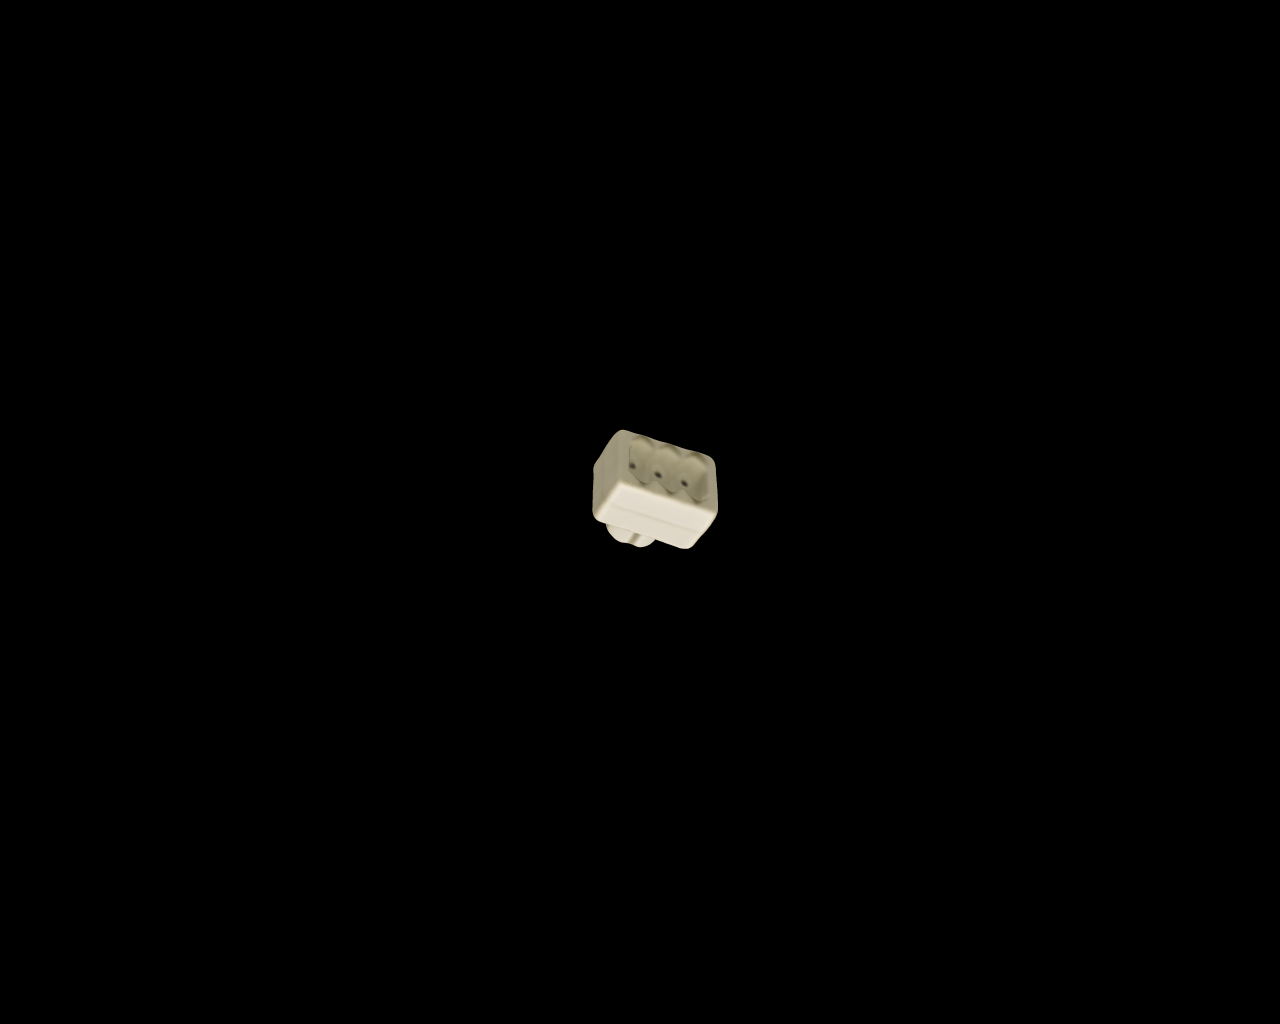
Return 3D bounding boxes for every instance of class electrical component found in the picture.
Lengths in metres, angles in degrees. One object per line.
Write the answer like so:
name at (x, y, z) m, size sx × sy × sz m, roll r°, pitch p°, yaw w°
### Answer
electrical component at (0.001, -0.003, 0.650) m, size 0.066 × 0.047 × 0.076 m, roll 18°, pitch -44°, yaw -19°
